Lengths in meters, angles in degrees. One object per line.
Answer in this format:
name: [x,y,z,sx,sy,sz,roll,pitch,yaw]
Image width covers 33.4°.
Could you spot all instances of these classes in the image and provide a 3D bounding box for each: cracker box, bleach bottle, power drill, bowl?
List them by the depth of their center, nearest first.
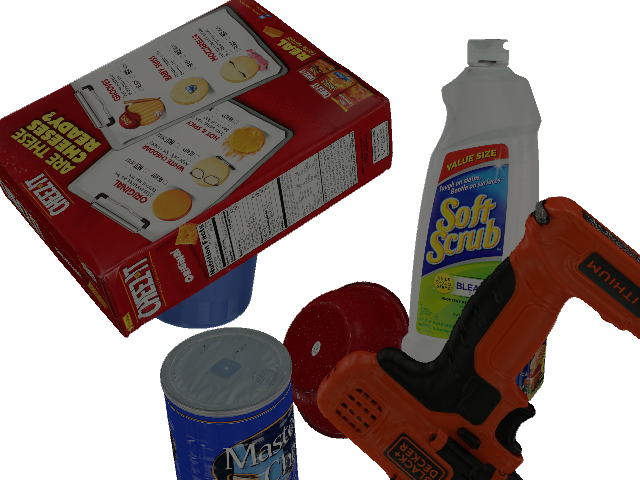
power drill: [0.117,0.085,0.583,0.184,0.188,0.057,40,14,0]
cracker box: [-0.085,-0.057,0.693,0.213,0.072,0.164,-33,53,-20]
bleach bottle: [0.117,-0.028,0.824,0.103,0.251,0.068,7,14,30]
bowl: [0.012,0.112,1.056,0.162,0.162,0.055,0,-17,45]

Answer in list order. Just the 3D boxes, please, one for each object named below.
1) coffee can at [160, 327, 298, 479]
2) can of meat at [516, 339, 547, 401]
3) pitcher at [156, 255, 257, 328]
coffee can: [-0.071,0.156,0.864,0.103,0.140,0.103,-2,33,1]
can of meat: [0.218,0.125,1.182,0.058,0.084,0.102,7,12,23]
pitcher: [-0.097,-0.043,0.961,0.144,0.243,0.149,-24,43,-39]
